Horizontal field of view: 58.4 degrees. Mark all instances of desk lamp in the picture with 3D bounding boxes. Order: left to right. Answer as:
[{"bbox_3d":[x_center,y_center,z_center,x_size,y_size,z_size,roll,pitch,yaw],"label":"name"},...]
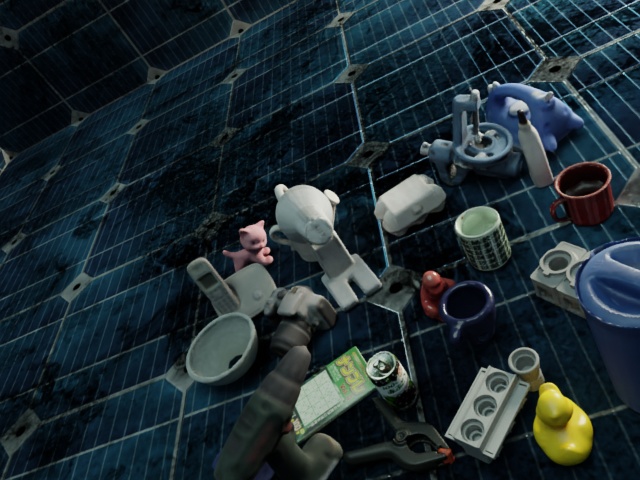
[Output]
[{"bbox_3d":[0.011,0.004,1.177,0.118,0.214,0.202,-36,37,-2],"label":"desk lamp"}]

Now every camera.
[{"bbox_3d":[-0.061,0.165,1.148,0.142,0.101,0.137,2,50,39],"label":"camera"}]

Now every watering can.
[{"bbox_3d":[-0.039,-0.053,1.294,0.173,0.195,0.100,-39,37,-6],"label":"watering can"}]

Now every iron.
[{"bbox_3d":[0.429,-0.284,1.239,0.119,0.142,0.257,-40,37,-7],"label":"iron"}]

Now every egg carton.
[{"bbox_3d":[0.195,-0.076,1.246,0.150,0.070,0.107,-34,37,1],"label":"egg carton"}]

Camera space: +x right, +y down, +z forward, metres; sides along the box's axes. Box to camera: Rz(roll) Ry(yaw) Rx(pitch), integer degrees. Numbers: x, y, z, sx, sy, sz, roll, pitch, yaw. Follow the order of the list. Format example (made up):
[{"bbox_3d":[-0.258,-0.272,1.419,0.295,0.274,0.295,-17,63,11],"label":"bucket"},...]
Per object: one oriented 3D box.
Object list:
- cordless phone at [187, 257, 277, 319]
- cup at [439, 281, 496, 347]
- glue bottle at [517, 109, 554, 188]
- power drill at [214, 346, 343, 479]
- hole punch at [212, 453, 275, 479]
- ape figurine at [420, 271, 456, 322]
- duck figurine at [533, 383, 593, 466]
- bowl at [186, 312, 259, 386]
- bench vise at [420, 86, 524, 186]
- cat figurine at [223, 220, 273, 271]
[{"bbox_3d":[-0.191,0.092,1.258,0.147,0.186,0.094,-34,37,1],"label":"cordless phone"},{"bbox_3d":[0.249,0.140,0.944,0.091,0.095,0.118,0,49,38],"label":"cup"},{"bbox_3d":[0.410,-0.185,1.116,0.037,0.174,0.078,-23,38,16],"label":"glue bottle"},{"bbox_3d":[-0.052,0.305,0.895,0.075,0.209,0.230,16,60,46],"label":"power drill"},{"bbox_3d":[-0.134,0.372,0.983,0.109,0.091,0.100,-47,38,-16],"label":"hole punch"},{"bbox_3d":[0.209,0.093,1.029,0.078,0.092,0.076,-35,37,-1],"label":"ape figurine"},{"bbox_3d":[0.323,0.245,0.778,0.077,0.086,0.104,-19,39,19],"label":"duck figurine"},{"bbox_3d":[-0.189,0.238,1.187,0.167,0.075,0.167,-21,39,18],"label":"bowl"},{"bbox_3d":[0.294,-0.205,1.187,0.206,0.220,0.121,-13,42,26],"label":"bench vise"},{"bbox_3d":[-0.174,0.015,1.387,0.128,0.118,0.067,-31,37,5],"label":"cat figurine"}]
